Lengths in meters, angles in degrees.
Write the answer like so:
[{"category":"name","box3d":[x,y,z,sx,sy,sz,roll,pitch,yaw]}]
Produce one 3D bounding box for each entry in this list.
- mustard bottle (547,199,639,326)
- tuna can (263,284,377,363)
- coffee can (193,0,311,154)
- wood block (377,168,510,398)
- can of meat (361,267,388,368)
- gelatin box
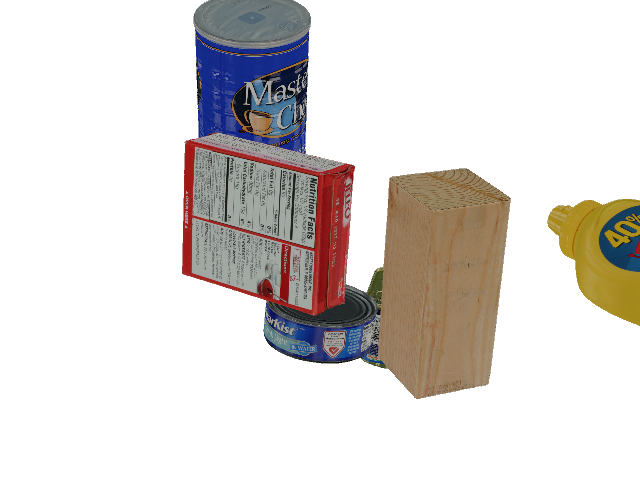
[{"category":"mustard bottle","box3d":[0.216,0.019,0.654,0.096,0.058,0.192,-26,36,-27]},{"category":"tuna can","box3d":[-0.001,0.061,0.816,0.086,0.034,0.086,6,20,-2]},{"category":"coffee can","box3d":[-0.062,-0.140,0.971,0.103,0.140,0.103,2,36,-1]},{"category":"wood block","box3d":[0.121,0.042,1.071,0.090,0.206,0.091,-8,27,-21]},{"category":"can of meat","box3d":[0.081,0.093,1.279,0.057,0.084,0.102,12,26,7]},{"category":"gelatin box","box3d":[-0.027,-0.010,0.536,0.089,0.073,0.030,15,22,30]}]
